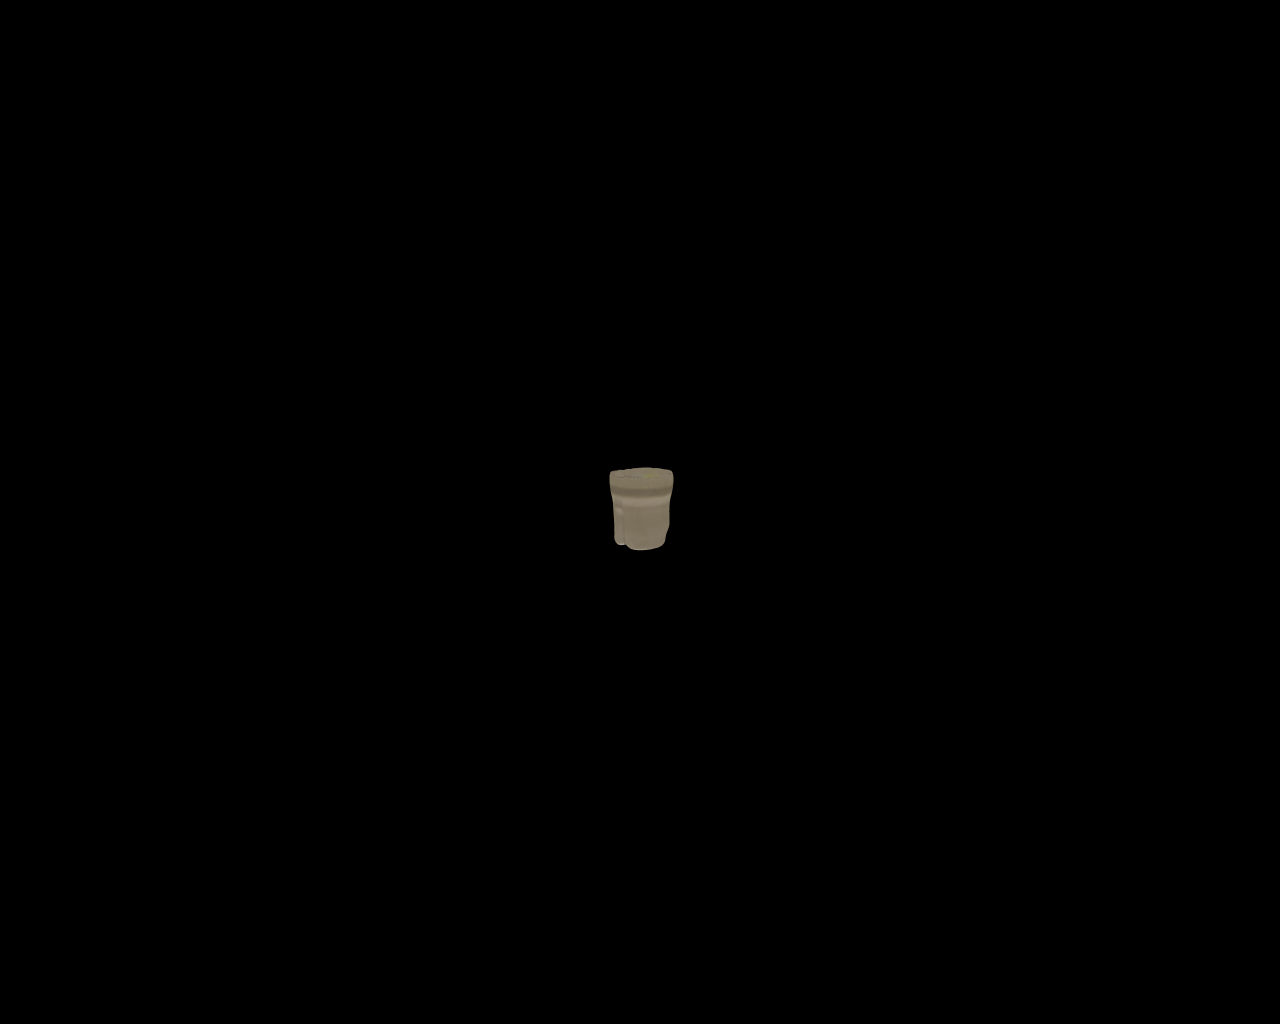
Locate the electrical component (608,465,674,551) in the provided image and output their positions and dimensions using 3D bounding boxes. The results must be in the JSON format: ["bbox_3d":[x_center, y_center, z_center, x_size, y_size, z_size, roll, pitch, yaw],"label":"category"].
[{"bbox_3d":[0.001,-0.003,0.650,0.040,0.046,0.040,0,11,0],"label":"electrical component"}]
